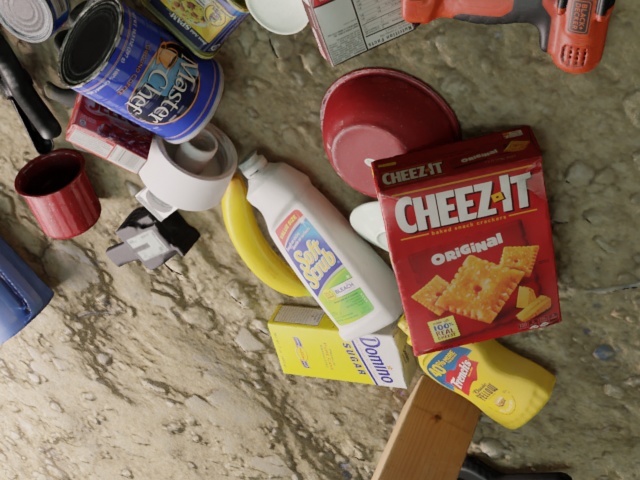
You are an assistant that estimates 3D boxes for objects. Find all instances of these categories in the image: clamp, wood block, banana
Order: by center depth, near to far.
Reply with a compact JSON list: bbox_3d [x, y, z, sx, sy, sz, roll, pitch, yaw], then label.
[{"bbox_3d":[-0.359,-0.177,1.270,0.171,0.039,0.120,60,155,5],"label":"clamp"},{"bbox_3d":[-0.071,0.003,1.301,0.070,0.037,0.197,-27,115,24],"label":"banana"},{"bbox_3d":[0.121,0.283,1.321,0.091,0.205,0.090,27,137,5],"label":"wood block"},{"bbox_3d":[0.235,0.345,1.438,0.210,0.036,0.164,11,134,24],"label":"clamp"}]

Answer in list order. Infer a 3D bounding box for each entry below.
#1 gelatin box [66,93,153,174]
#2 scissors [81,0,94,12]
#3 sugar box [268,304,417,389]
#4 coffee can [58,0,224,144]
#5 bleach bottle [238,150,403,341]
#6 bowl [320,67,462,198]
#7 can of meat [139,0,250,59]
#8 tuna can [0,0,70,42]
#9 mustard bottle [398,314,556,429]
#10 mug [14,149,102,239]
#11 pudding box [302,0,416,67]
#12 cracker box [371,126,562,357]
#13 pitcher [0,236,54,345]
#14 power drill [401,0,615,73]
[{"bbox_3d":[-0.225,-0.122,1.154,0.089,0.073,0.030,27,131,-23],"label":"gelatin box"},{"bbox_3d":[-0.227,-0.283,1.092,0.202,0.016,0.096,-34,98,25],"label":"scissors"},{"bbox_3d":[0.028,0.135,1.356,0.176,0.048,0.093,5,131,28],"label":"sugar box"},{"bbox_3d":[-0.184,-0.174,1.107,0.103,0.103,0.140,-16,150,39],"label":"coffee can"},{"bbox_3d":[-0.008,0.002,1.242,0.103,0.068,0.250,-28,110,42],"label":"bleach bottle"},{"bbox_3d":[0.064,-0.097,1.113,0.162,0.055,0.162,17,136,17],"label":"bowl"},{"bbox_3d":[-0.119,-0.248,1.076,0.102,0.057,0.084,42,135,-11],"label":"can of meat"},{"bbox_3d":[-0.325,-0.265,1.195,0.086,0.033,0.086,16,135,16],"label":"tuna can"},{"bbox_3d":[0.177,0.145,1.271,0.191,0.058,0.096,33,138,-1],"label":"mustard bottle"},{"bbox_3d":[-0.335,-0.061,1.361,0.117,0.093,0.081,38,154,42],"label":"mug"},{"bbox_3d":[0.030,-0.229,0.988,0.090,0.039,0.113,-25,125,-4],"label":"pudding box"},{"bbox_3d":[0.153,0.006,1.092,0.164,0.072,0.213,-13,124,4],"label":"cracker box"},{"bbox_3d":[-0.494,0.029,1.500,0.149,0.145,0.242,-33,109,11],"label":"pitcher"},{"bbox_3d":[0.165,-0.238,0.920,0.188,0.057,0.184,15,135,18],"label":"power drill"}]
